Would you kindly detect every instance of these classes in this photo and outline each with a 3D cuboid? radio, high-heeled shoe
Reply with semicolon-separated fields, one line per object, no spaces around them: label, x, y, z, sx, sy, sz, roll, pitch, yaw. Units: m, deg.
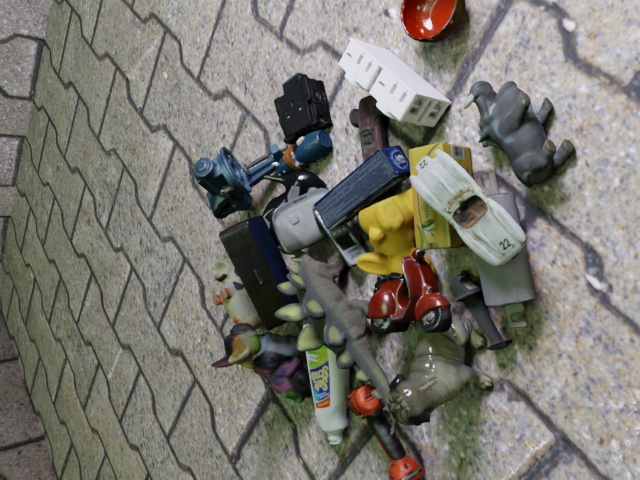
radio;-0.120;0.063;1.147;0.073;0.131;0.229;-23;97;10
high-heeled shoe;-0.063;-0.053;1.215;0.145;0.086;0.248;13;129;9

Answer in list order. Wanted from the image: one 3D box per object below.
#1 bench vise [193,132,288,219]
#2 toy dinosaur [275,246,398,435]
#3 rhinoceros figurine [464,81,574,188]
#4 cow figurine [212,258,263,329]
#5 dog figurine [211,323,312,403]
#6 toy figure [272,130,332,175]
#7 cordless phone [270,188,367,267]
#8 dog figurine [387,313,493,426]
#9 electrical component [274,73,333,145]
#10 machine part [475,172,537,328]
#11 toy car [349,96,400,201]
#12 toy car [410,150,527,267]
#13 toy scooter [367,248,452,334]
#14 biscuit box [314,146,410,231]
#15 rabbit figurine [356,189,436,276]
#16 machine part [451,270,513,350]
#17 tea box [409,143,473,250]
bench vise;-0.168;-0.145;1.244;0.241;0.223;0.129;-30;48;9
toy dinosaur;0.033;0.152;1.012;0.472;0.198;0.105;47;126;35
rhinoceros figurine;0.297;-0.171;0.820;0.112;0.073;0.190;-49;60;48
cow figurine;-0.194;0.130;1.314;0.085;0.127;0.195;-39;79;40
dog figurine;-0.118;0.269;1.158;0.108;0.219;0.191;-21;77;48
toy figure;-0.040;-0.182;1.167;0.154;0.058;0.064;-27;95;40
cordless phone;-0.003;-0.003;1.083;0.184;0.146;0.088;54;158;23
dog figurine;0.175;0.196;0.874;0.121;0.190;0.172;-37;65;40
electrical component;-0.040;-0.288;1.164;0.115;0.058;0.134;-24;76;42
machine part;0.280;0.016;0.837;0.079;0.079;0.243;-16;82;45
toy car;0.102;-0.177;1.029;0.089;0.053;0.202;-8;86;43
toy car;0.216;-0.049;0.795;0.073;0.056;0.202;-46;71;18
toy scooter;0.142;0.087;0.892;0.184;0.075;0.135;-18;76;56
biscuit box;0.079;-0.094;0.993;0.202;0.059;0.063;-37;79;42
rabbit figurine;0.136;0.012;0.964;0.162;0.122;0.173;-30;89;45
machine part;0.259;0.114;0.872;0.039;0.084;0.139;-33;79;22
tea box;0.206;-0.070;0.894;0.068;0.098;0.169;-5;87;45
